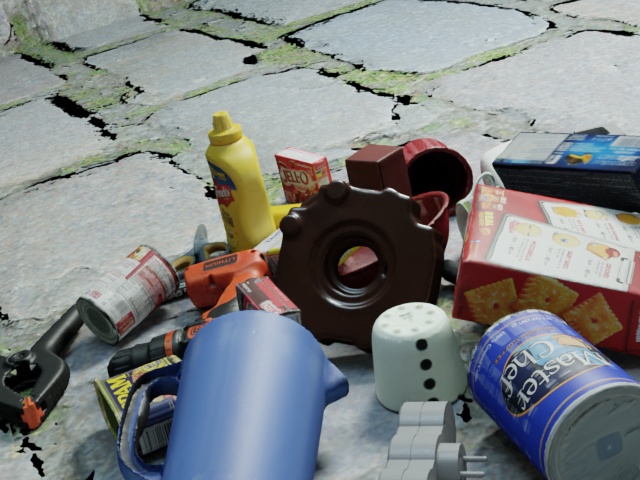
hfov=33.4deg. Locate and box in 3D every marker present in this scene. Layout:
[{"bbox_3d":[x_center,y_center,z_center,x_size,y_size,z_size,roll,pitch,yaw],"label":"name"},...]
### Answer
[{"bbox_3d":[-0.182,0.063,1.272,0.121,0.020,0.020,-15,24,-5],"label":"marker"}]

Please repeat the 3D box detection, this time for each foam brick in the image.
[{"bbox_3d":[0.071,-0.070,1.278,0.053,0.078,0.051,10,34,40],"label":"foam brick"}]

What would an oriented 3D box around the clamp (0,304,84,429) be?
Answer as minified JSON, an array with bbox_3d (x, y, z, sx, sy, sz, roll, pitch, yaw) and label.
[{"bbox_3d":[-0.313,0.135,1.157,0.164,0.036,0.210,-21,27,-19],"label":"clamp"}]

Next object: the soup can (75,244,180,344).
[{"bbox_3d":[-0.218,0.062,1.214,0.069,0.068,0.102,12,45,43],"label":"soup can"}]

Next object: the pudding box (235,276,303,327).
[{"bbox_3d":[-0.043,0.102,1.003,0.039,0.113,0.090,-16,24,-17],"label":"pudding box"}]

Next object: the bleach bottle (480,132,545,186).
[{"bbox_3d":[0.271,-0.048,1.235,0.102,0.068,0.251,-20,26,-3],"label":"bleach bottle"}]

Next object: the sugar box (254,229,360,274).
[{"bbox_3d":[-0.008,0.002,1.204,0.093,0.048,0.176,-39,10,-22],"label":"sugar box"}]

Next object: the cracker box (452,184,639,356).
[{"bbox_3d":[0.239,0.029,1.005,0.214,0.072,0.164,12,30,6],"label":"cracker box"}]

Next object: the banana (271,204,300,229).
[{"bbox_3d":[-0.007,-0.036,1.377,0.198,0.037,0.069,-4,27,18],"label":"banana"}]

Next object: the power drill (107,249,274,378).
[{"bbox_3d":[-0.125,0.086,1.149,0.184,0.057,0.187,-13,25,11],"label":"power drill"}]

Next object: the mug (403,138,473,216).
[{"bbox_3d":[0.127,-0.078,1.344,0.117,0.093,0.081,-18,19,-1],"label":"mug"}]

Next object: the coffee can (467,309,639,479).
[{"bbox_3d":[0.191,0.129,0.840,0.102,0.103,0.140,-18,24,-11],"label":"coffee can"}]

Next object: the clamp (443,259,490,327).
[{"bbox_3d":[0.202,0.043,1.093,0.120,0.039,0.171,-30,30,1],"label":"clamp"}]

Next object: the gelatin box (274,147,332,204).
[{"bbox_3d":[-0.020,-0.081,1.440,0.030,0.073,0.089,-29,29,-30],"label":"gelatin box"}]

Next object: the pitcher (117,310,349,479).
[{"bbox_3d":[-0.073,0.173,0.850,0.149,0.145,0.242,-40,19,21],"label":"pitcher"}]

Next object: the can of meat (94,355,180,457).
[{"bbox_3d":[-0.158,0.157,1.010,0.083,0.057,0.102,-19,25,-19],"label":"can of meat"}]

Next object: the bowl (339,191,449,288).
[{"bbox_3d":[0.083,0.014,1.168,0.162,0.055,0.162,-31,14,8],"label":"bowl"}]

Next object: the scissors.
[{"bbox_3d":[-0.167,0.016,1.361,0.096,0.016,0.202,-27,18,-14],"label":"scissors"}]

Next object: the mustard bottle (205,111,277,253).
[{"bbox_3d":[-0.098,-0.064,1.296,0.058,0.191,0.096,-21,25,-19],"label":"mustard bottle"}]
